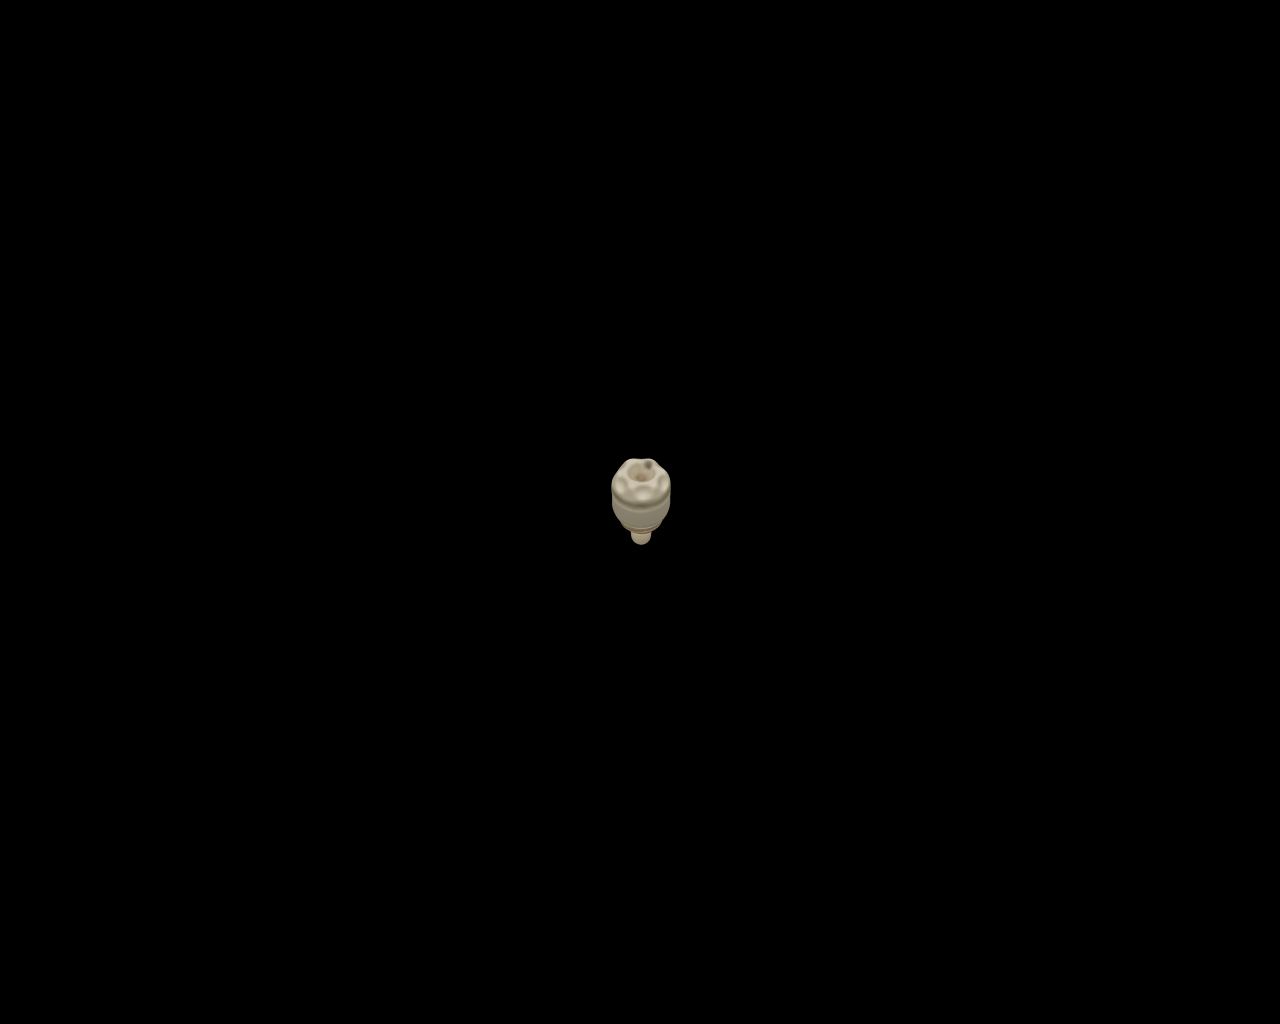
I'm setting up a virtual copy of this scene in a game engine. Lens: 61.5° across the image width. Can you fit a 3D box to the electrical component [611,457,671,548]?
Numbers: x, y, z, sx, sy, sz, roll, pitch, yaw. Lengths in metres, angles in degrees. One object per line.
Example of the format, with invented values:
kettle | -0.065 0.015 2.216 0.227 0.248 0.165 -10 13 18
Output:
electrical component | 0.001 -0.003 0.650 0.035 0.035 0.061 0 -44 0
